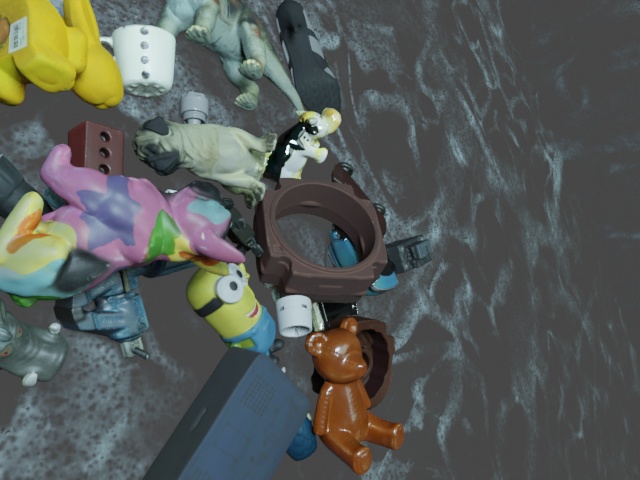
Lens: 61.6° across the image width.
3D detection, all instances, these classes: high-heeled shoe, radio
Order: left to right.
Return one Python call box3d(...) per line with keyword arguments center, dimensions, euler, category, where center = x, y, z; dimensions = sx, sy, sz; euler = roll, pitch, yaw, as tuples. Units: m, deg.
box3d(center=(-0.118, 0.270, 0.707), dimensions=(0.131, 0.073, 0.229), euler=(49, 61, -29), category="radio")
box3d(center=(-0.024, -0.355, 1.088), dimensions=(0.145, 0.086, 0.248), euler=(-104, 173, -54), category="high-heeled shoe")

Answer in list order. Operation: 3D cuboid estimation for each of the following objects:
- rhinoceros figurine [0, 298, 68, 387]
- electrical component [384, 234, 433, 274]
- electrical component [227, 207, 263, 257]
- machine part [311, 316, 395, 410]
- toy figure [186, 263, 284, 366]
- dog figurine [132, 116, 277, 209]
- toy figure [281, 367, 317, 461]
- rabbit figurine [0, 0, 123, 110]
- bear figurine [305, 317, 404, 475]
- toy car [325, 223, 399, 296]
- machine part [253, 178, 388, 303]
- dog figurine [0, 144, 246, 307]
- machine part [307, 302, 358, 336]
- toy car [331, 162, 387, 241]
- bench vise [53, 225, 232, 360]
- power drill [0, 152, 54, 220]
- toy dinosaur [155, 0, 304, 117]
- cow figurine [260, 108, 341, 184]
box3d(center=(-0.340, 0.081, 0.516), dimensions=(0.190, 0.112, 0.073), euler=(34, 51, -28), category="rhinoceros figurine")
box3d(center=(0.161, 0.033, 1.103), dimensions=(0.115, 0.134, 0.058), euler=(-23, 96, -53), category="electrical component")
box3d(center=(-0.136, -0.014, 0.806), dimensions=(0.045, 0.078, 0.102), euler=(-40, 112, -15), category="electrical component")
box3d(center=(0.060, 0.217, 0.951), dimensions=(0.179, 0.056, 0.179), euler=(-7, 100, -42), category="machine part")
box3d(center=(-0.123, 0.114, 0.785), dimensions=(0.180, 0.089, 0.082), euler=(62, 2, -28), category="toy figure")
box3d(center=(-0.176, -0.129, 0.809), dimensions=(0.190, 0.172, 0.121), euler=(13, 81, -13), category="dog figurine")
box3d(center=(-0.057, 0.265, 0.830), dimensions=(0.064, 0.058, 0.154), euler=(-35, 101, -55), category="toy figure")
box3d(center=(-0.320, -0.225, 0.662), dimensions=(0.173, 0.122, 0.162), euler=(21, 52, -60), category="rabbit figurine")
box3d(center=(0.050, 0.229, 0.826), dimensions=(0.120, 0.132, 0.195), euler=(-12, 108, -43), category="bear figurine")
box3d(center=(0.062, 0.046, 1.002), dimensions=(0.162, 0.103, 0.109), euler=(55, 28, 17), category="toy car")
box3d(center=(-0.002, -0.003, 0.874), dimensions=(0.201, 0.087, 0.201), euler=(4, 51, -19), category="machine part")
box3d(center=(-0.193, 0.005, 0.556), dimensions=(0.219, 0.108, 0.191), euler=(25, 64, -14), category="dog figurine")
box3d(center=(0.016, 0.130, 0.977), dimensions=(0.139, 0.039, 0.084), euler=(-16, 83, -49), category="machine part")
box3d(center=(0.076, -0.074, 1.100), dimensions=(0.202, 0.053, 0.089), euler=(44, 44, -38), category="toy car")
box3d(center=(-0.209, 0.024, 0.679), dimensions=(0.240, 0.129, 0.223), euler=(-18, 87, -41), category="bench vise")
box3d(center=(-0.382, -0.055, 0.500), dimensions=(0.231, 0.086, 0.207), euler=(50, 28, -20), category="power drill")
box3d(center=(-0.156, -0.349, 0.877), dimensions=(0.404, 0.131, 0.192), euler=(31, 56, -48), category="toy dinosaur")
box3d(center=(-0.038, -0.167, 0.930), dimensions=(0.098, 0.068, 0.167), euler=(27, 98, -34), category="cow figurine")
